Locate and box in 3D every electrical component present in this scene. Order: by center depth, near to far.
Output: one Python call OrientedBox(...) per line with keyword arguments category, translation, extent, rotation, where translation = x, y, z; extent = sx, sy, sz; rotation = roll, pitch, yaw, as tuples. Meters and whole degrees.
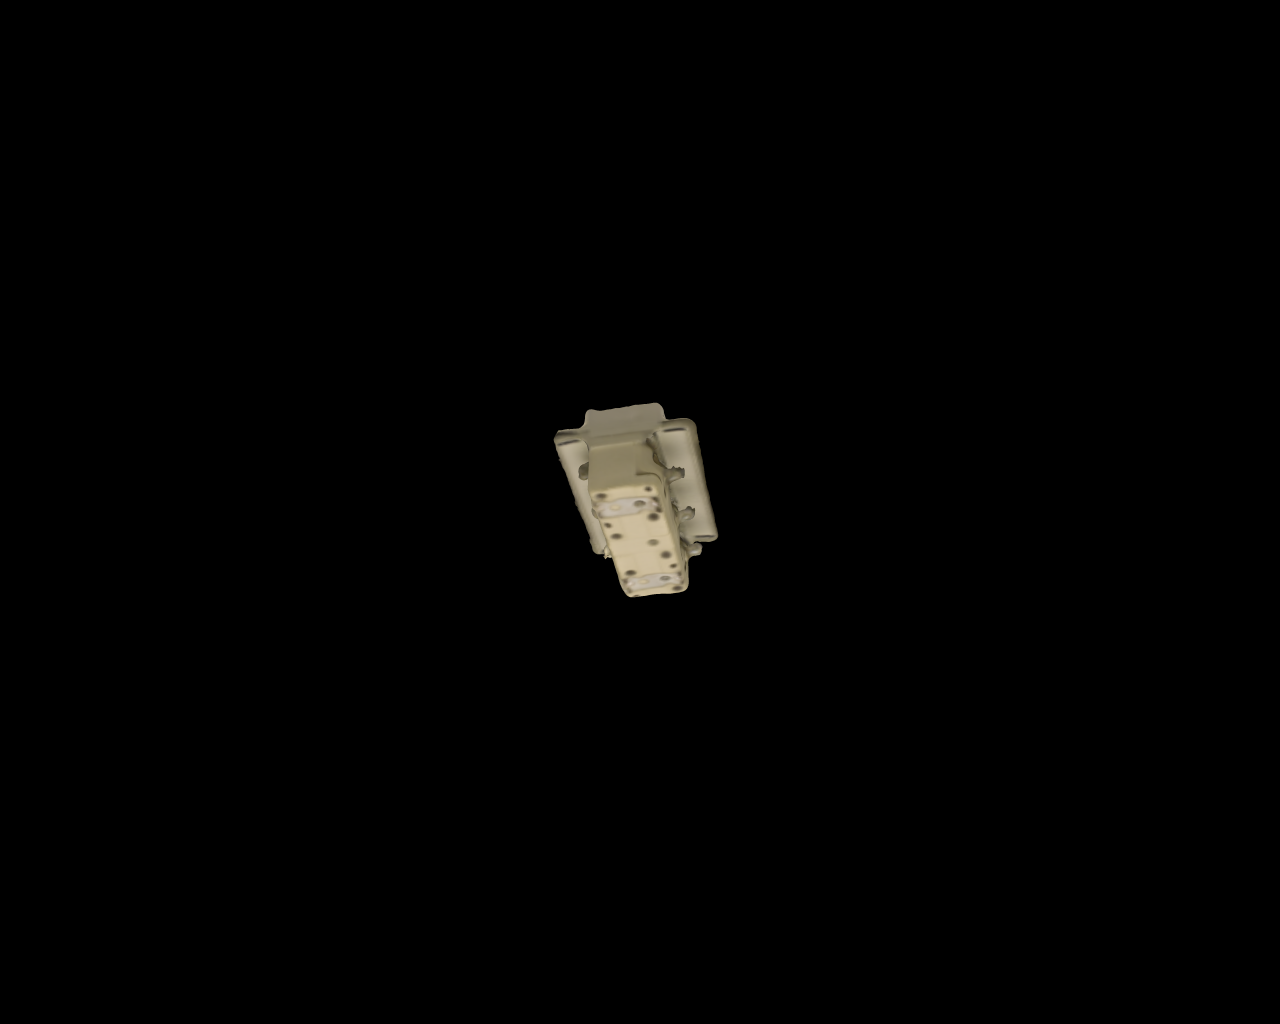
OrientedBox(category="electrical component", translation=(0.001, -0.003, 0.650), extent=(0.079, 0.063, 0.121), rotation=(-6, -36, 8))
